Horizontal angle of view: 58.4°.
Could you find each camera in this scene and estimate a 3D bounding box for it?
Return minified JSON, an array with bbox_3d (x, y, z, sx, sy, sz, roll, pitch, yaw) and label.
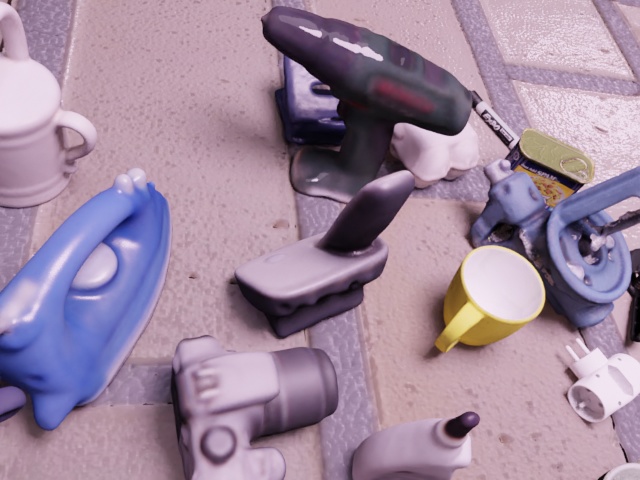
[{"bbox_3d":[-0.049,0.143,0.478,0.137,0.100,0.143,-7,60,-21],"label":"camera"}]

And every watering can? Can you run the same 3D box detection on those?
[{"bbox_3d":[-0.296,-0.125,0.520,0.173,0.194,0.101,-3,58,-19],"label":"watering can"}]

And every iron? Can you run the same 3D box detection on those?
[{"bbox_3d":[-0.197,0.016,0.490,0.118,0.141,0.258,24,54,0],"label":"iron"}]

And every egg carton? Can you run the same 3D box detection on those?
[{"bbox_3d":[0.132,-0.140,0.742,0.107,0.069,0.150,-18,64,-27],"label":"egg carton"}]

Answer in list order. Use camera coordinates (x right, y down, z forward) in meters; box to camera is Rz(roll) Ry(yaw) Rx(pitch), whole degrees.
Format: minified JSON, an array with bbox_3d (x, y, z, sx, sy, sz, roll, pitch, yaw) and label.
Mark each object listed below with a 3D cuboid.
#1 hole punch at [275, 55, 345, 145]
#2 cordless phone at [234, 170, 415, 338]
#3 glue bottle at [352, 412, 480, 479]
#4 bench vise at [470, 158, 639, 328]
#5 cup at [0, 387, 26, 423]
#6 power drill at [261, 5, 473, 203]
[{"bbox_3d":[0.006,-0.180,0.715,0.109,0.091,0.101,-4,59,-20],"label":"hole punch"},{"bbox_3d":[0.005,0.002,0.536,0.148,0.185,0.094,-24,67,-29],"label":"cordless phone"},{"bbox_3d":[0.084,0.168,0.458,0.078,0.173,0.037,14,54,-8],"label":"glue bottle"},{"bbox_3d":[0.266,-0.019,0.611,0.207,0.219,0.122,32,54,5],"label":"bench vise"},{"bbox_3d":[-0.268,0.148,0.409,0.118,0.095,0.091,-24,67,-29],"label":"cup"},{"bbox_3d":[0.034,-0.134,0.621,0.230,0.208,0.075,10,55,-10],"label":"power drill"}]
